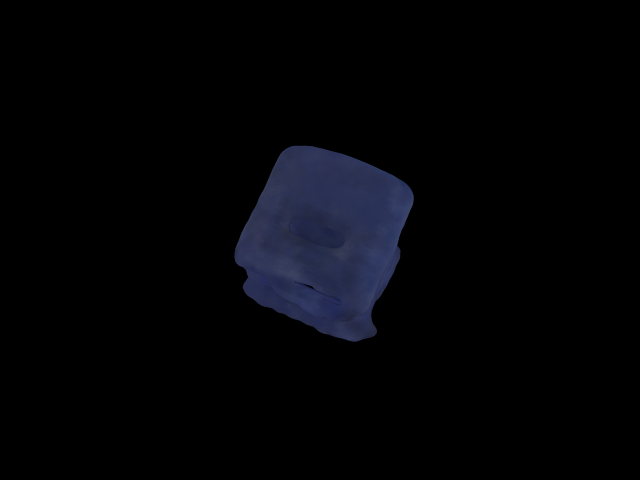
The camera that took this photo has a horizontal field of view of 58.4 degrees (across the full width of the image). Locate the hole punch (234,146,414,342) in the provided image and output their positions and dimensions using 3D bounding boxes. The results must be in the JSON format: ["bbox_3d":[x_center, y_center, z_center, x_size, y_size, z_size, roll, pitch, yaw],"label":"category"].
[{"bbox_3d":[0.004,0.001,0.400,0.108,0.091,0.101,21,54,16],"label":"hole punch"}]
